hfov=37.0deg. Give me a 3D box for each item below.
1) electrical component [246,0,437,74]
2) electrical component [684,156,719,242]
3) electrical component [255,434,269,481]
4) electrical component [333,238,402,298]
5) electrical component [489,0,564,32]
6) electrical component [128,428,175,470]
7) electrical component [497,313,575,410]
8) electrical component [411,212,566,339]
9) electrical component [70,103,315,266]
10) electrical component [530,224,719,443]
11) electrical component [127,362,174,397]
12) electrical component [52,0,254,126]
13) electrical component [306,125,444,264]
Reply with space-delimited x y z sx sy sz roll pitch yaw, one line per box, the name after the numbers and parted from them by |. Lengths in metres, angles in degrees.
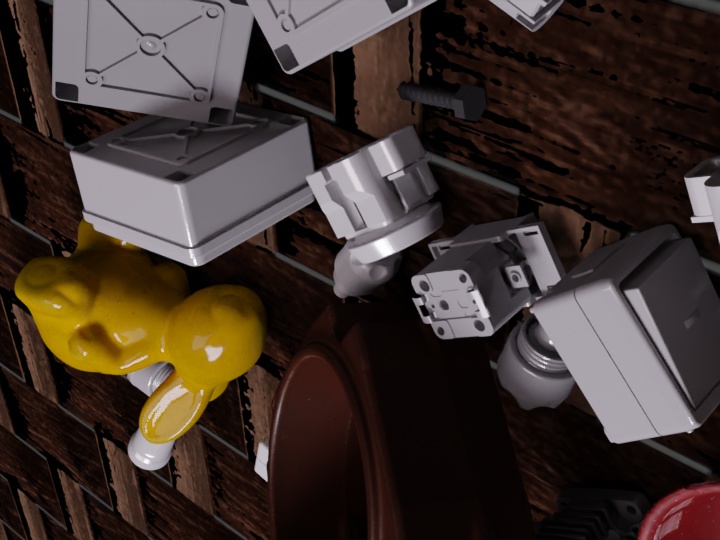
-0.015 -0.166 0.524 0.109 0.056 0.108 -15 107 51 | electrical component
0.176 -0.018 0.433 0.078 0.058 0.057 -2 113 48 | electrical component
-0.035 0.134 0.790 0.066 0.047 0.076 37 140 21 | electrical component
0.000 0.000 0.658 0.035 0.035 0.061 50 146 5 | electrical component
0.069 -0.133 0.475 0.046 0.040 0.040 40 142 8 | electrical component
-0.187 0.154 0.978 0.040 0.040 0.046 44 136 13 | electrical component
0.100 0.043 0.575 0.043 0.043 0.062 38 139 21 | electrical component
0.065 0.005 0.566 0.081 0.064 0.042 -10 112 50 | electrical component
-0.100 -0.059 0.658 0.109 0.109 0.056 18 128 38 | electrical component
0.140 0.035 0.510 0.061 0.062 0.096 -26 98 53 | electrical component
-0.161 0.089 0.896 0.062 0.043 0.043 32 138 24 | electrical component
-0.115 -0.143 0.605 0.109 0.056 0.108 8 140 -11 | electrical component
0.011 -0.040 0.595 0.078 0.058 0.057 -17 102 52 | electrical component
